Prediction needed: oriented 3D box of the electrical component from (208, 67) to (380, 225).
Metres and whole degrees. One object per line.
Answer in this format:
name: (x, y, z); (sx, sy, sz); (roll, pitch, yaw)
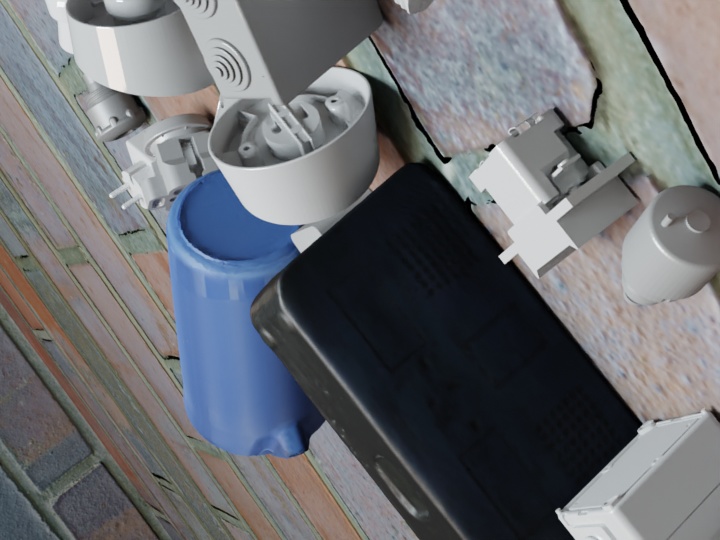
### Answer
electrical component: (-0.037, -0.076, 0.626); (0.099, 0.099, 0.064); (36, 158, 34)

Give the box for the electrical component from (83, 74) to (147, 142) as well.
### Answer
electrical component: (-0.221, -0.146, 0.943); (0.062, 0.048, 0.048); (62, 157, -4)

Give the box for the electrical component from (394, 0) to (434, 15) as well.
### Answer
electrical component: (0.013, -0.151, 0.488); (0.081, 0.043, 0.043); (44, 156, 20)

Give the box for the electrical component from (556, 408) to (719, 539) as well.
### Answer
electrical component: (0.155, 0.127, 0.559); (0.061, 0.096, 0.062); (52, 158, 1)

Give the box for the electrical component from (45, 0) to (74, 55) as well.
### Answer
electrical component: (-0.225, -0.207, 0.859); (0.045, 0.045, 0.055); (40, 154, 28)

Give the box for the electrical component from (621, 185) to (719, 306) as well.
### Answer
electrical component: (0.135, -0.005, 0.474); (0.040, 0.040, 0.078); (46, 157, 14)

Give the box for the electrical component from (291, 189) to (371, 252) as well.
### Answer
electrical component: (0.000, 0.000, 0.720); (0.089, 0.056, 0.050); (56, 157, -8)

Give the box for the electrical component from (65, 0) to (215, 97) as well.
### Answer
electrical component: (-0.141, -0.158, 0.708); (0.099, 0.099, 0.064); (34, 145, 38)

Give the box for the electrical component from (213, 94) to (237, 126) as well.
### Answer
electrical component: (-0.073, -0.093, 0.702); (0.044, 0.079, 0.077); (12, 158, -9)

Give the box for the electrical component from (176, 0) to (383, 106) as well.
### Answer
electrical component: (-0.044, -0.142, 0.542); (0.048, 0.099, 0.099); (8, 133, 42)

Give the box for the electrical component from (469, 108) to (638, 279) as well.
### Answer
electrical component: (0.089, -0.038, 0.513); (0.063, 0.042, 0.081); (52, 157, 5)

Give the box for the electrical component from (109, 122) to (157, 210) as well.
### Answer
electrical component: (-0.176, -0.078, 0.916); (0.066, 0.077, 0.047); (38, 153, 30)

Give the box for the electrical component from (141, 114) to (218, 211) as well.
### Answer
electrical component: (-0.135, -0.085, 0.837); (0.058, 0.078, 0.057); (129, 123, -67)

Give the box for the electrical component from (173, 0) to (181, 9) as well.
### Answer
electrical component: (-0.089, -0.192, 0.608); (0.059, 0.054, 0.095); (47, 157, 13)
